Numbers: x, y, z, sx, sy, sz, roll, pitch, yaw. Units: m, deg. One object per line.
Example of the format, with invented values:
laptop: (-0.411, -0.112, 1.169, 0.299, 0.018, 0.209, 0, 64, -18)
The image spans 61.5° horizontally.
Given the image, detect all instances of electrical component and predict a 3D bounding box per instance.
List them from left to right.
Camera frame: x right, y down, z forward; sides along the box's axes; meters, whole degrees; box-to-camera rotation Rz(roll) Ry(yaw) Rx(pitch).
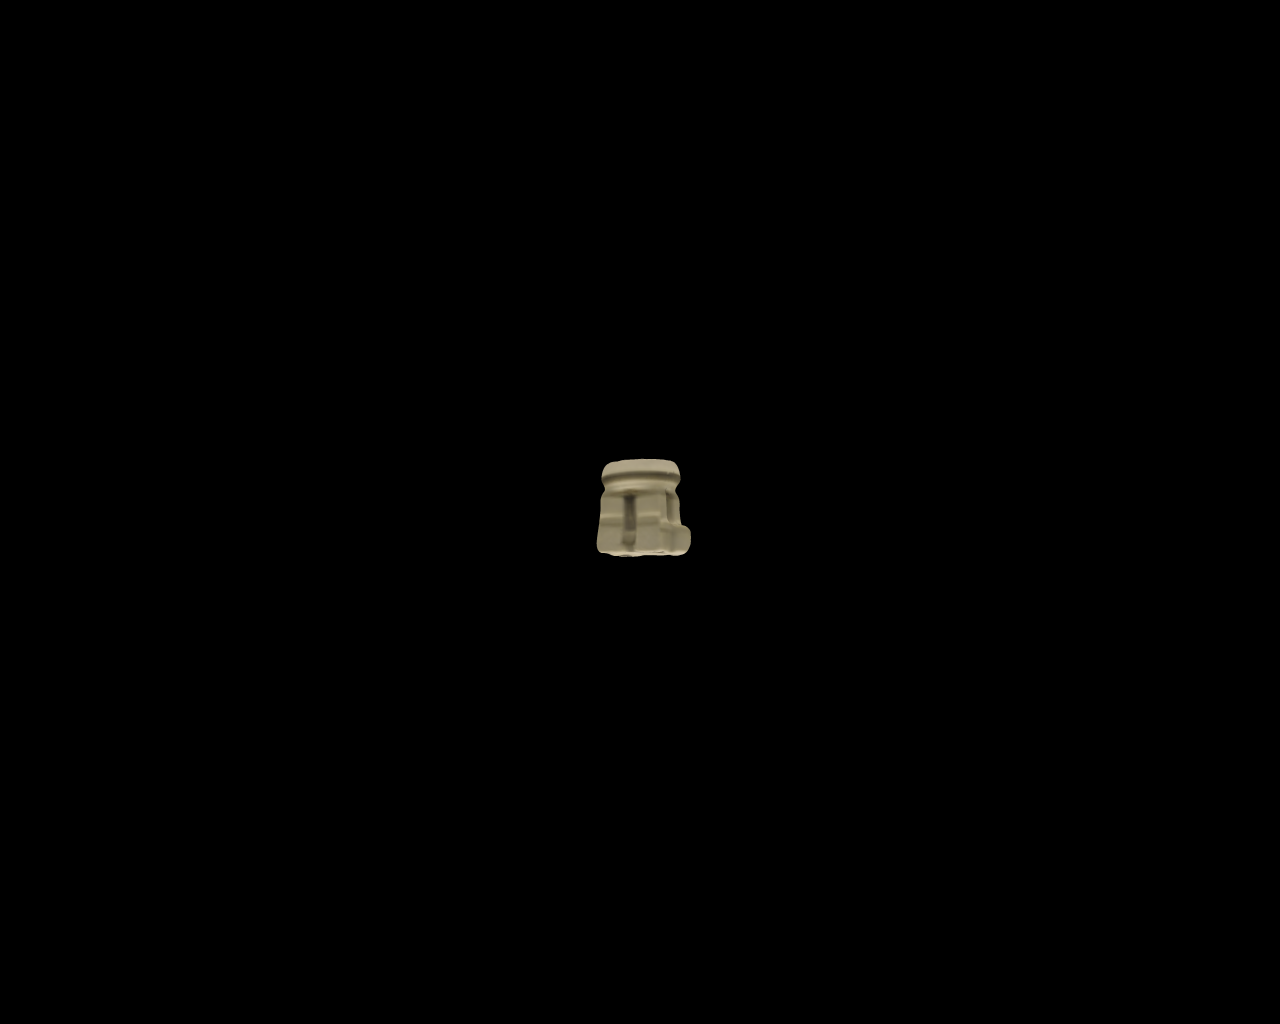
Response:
electrical component: (0.001, -0.003, 0.650, 0.066, 0.055, 0.048, -3, -7, 22)
